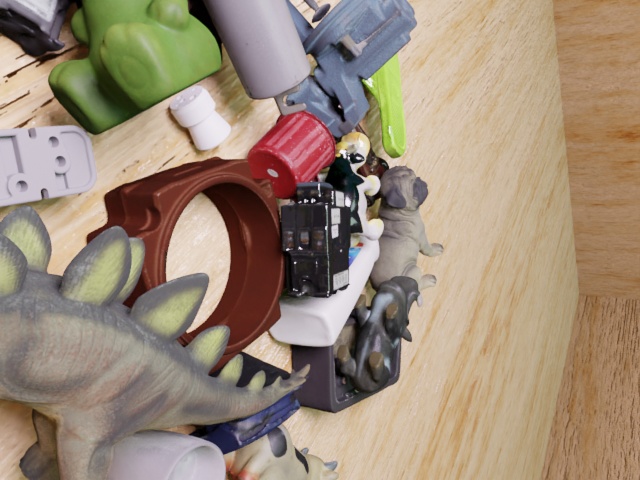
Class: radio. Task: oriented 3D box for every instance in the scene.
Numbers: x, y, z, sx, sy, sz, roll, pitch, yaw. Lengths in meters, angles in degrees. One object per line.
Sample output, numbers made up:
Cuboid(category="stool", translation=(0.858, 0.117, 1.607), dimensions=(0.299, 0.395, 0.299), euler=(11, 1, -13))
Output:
Cuboid(category="radio", translation=(0.050, 0.179, 0.842), dimensions=(0.229, 0.073, 0.131), euler=(1, 90, -55))

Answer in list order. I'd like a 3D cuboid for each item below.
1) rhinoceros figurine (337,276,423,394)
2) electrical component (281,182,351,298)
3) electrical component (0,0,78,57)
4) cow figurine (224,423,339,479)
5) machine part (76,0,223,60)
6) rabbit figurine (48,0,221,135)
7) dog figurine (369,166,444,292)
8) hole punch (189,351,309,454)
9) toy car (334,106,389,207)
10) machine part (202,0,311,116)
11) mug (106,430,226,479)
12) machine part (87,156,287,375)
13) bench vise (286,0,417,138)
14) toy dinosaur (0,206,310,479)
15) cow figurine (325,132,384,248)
Cuboid(category="rhinoceros figurine", translation=(0.096, 0.129, 0.780), dimensions=(0.112, 0.073, 0.190), euler=(56, 48, -39))
Cuboid(category="electrical component", translation=(-0.001, -0.002, 0.642), dimensions=(0.115, 0.058, 0.134), euler=(-1, 90, -75))
Cuboid(category="electrical component", translation=(-0.232, -0.216, 0.424), dimensions=(0.074, 0.048, 0.119), euler=(19, 75, -56))
Cuboid(category="cow figurine", translation=(-0.049, 0.302, 0.700), dimensions=(0.127, 0.086, 0.194), euler=(-49, 130, -35))
Cuboid(category="machine part", translation=(-0.158, -0.249, 0.526), dimensions=(0.179, 0.056, 0.179), euler=(-8, 100, -55))
Cuboid(category="rabbit figurine", translation=(-0.147, -0.193, 0.410), dimensions=(0.159, 0.121, 0.170), euler=(-45, 116, -36))
Cuboid(category="dog figurine", translation=(0.120, -0.006, 0.879), dimensions=(0.190, 0.121, 0.172), euler=(63, 37, -44))
Cuboid(category="hole punch", translation=(-0.092, 0.192, 0.603), dimensions=(0.142, 0.116, 0.092), euler=(-8, 107, -55))
Cuboid(category="toy car", translation=(0.064, -0.144, 0.868), dimensions=(0.089, 0.053, 0.201), euler=(-60, 139, -30))
Cuboid(category="machine part", translation=(-0.073, -0.232, 0.535), dimensions=(0.079, 0.079, 0.242), euler=(-58, 139, -36))
Cuboid(category="mug", translation=(-0.156, 0.231, 0.510), dimensions=(0.080, 0.107, 0.109), euler=(4, 93, -55))
Cuboid(category="machine part", translation=(-0.123, 0.023, 0.567), dimensions=(0.201, 0.087, 0.201), euler=(-33, 120, -51))
Cuboid(category="bench vise", translation=(-0.008, -0.257, 0.677), dimensions=(0.240, 0.223, 0.129), euler=(48, 41, -8))
Cuboid(category="toy dinosaur", translation=(-0.163, 0.096, 0.399), dimensions=(0.470, 0.105, 0.198), euler=(40, 74, -50))
Cuboid(category="cow figurine", translation=(0.034, -0.078, 0.750), dimensions=(0.098, 0.068, 0.167), euler=(14, 68, -54))
